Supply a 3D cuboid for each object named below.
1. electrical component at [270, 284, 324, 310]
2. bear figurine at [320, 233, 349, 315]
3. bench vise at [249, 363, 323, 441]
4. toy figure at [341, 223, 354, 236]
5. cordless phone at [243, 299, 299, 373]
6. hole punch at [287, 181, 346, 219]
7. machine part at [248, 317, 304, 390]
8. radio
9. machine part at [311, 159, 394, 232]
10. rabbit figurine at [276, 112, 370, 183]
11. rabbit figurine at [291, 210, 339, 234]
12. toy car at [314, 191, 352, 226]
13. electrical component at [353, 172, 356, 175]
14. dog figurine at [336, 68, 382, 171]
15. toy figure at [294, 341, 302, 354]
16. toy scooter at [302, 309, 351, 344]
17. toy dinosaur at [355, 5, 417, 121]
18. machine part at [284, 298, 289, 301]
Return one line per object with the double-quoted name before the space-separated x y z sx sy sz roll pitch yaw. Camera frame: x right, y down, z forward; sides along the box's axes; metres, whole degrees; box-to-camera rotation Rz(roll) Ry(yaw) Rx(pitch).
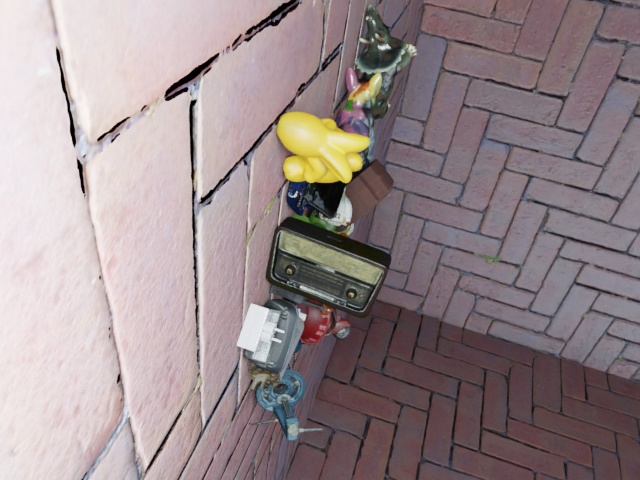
"electrical component" -0.044 0.112 1.164 0.075 0.119 0.047 32 75 -78
"bear figurine" 0.031 0.093 1.405 0.132 0.120 0.195 -15 -85 64
"bench vise" -0.088 0.388 1.267 0.241 0.129 0.223 -127 -142 -60
"toy figure" 0.051 -0.058 1.589 0.082 0.089 0.180 -46 159 -1
"cordless phone" -0.092 0.195 1.151 0.184 0.089 0.146 19 87 -86
"hole punch" -0.020 -0.111 1.066 0.115 0.092 0.142 37 69 -48
"machine part" -0.096 0.244 1.219 0.243 0.079 0.079 -61 165 -50
"radio" 0.013 0.054 1.061 0.073 0.230 0.131 -54 163 -64
"machine part" 0.085 -0.106 1.353 0.201 0.087 0.201 -37 -173 20
"rabbit figurine" -0.006 -0.150 0.891 0.122 0.163 0.173 -61 153 -1
"rabbit figurine" -0.002 -0.004 1.193 0.170 0.121 0.159 -60 167 -47
"toy car" 0.024 -0.099 1.176 0.202 0.073 0.056 -99 -150 -52
"electrical component" 0.095 -0.154 1.500 0.058 0.134 0.114 -53 160 -64
"dog figurine" 0.083 -0.289 1.275 0.191 0.109 0.219 -52 153 -62
"toy figure" -0.089 0.285 1.415 0.154 0.058 0.064 1 91 -77
"toy scooter" -0.001 0.223 1.541 0.075 0.184 0.135 -120 -152 -69
"toy dinosaur" 0.141 -0.400 1.423 0.192 0.131 0.404 -48 160 -42
"machine part" -0.044 0.103 1.325 0.139 0.039 0.084 -53 173 17
